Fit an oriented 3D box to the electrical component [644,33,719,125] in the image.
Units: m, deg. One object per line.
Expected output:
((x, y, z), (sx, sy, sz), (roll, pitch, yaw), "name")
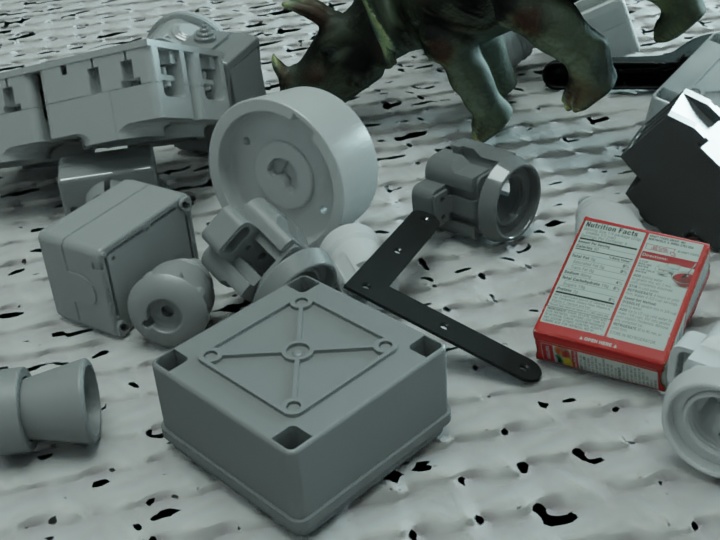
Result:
((0.265, -0.102, 0.740), (0.109, 0.056, 0.109), (29, 50, 24), "electrical component")

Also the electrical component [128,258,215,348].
((-0.107, 0.013, 0.640), (0.048, 0.048, 0.062), (2, 25, 9), "electrical component")

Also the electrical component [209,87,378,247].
((-0.039, -0.068, 0.707), (0.108, 0.108, 0.060), (16, 31, 29), "electrical component")

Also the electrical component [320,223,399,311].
((0.000, 0.000, 0.653), (0.040, 0.040, 0.046), (-13, 38, -14), "electrical component")

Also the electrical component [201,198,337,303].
((-0.051, -0.001, 0.634), (0.058, 0.078, 0.057), (-48, 62, 3), "electrical component")

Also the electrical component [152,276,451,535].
((-0.029, 0.063, 0.539), (0.109, 0.056, 0.109), (25, 42, 38), "electrical component")

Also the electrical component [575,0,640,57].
((0.199, -0.223, 0.948), (0.062, 0.061, 0.096), (-22, 30, 12), "electrical component")

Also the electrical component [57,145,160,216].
((-0.170, -0.045, 0.738), (0.066, 0.047, 0.076), (-9, 32, -8), "electrical component")

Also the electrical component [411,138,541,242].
((0.081, -0.051, 0.708), (0.057, 0.058, 0.078), (21, 39, 39), "electrical component")

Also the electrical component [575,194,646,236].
((0.154, -0.024, 0.671), (0.040, 0.040, 0.078), (-7, 32, -5), "electrical component")

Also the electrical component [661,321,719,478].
((0.180, 0.063, 0.514), (0.078, 0.058, 0.057), (19, 36, 32), "electrical component")

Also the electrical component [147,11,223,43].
((-0.149, -0.173, 0.911), (0.080, 0.080, 0.051), (5, 38, 14), "electrical component")

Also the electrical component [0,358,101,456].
((-0.165, 0.071, 0.554), (0.055, 0.045, 0.045), (-7, 32, -3), "electrical component")

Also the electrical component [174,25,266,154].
((-0.109, -0.145, 0.843), (0.061, 0.096, 0.061), (11, 35, 17), "electrical component")

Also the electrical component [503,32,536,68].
((0.123, -0.191, 0.942), (0.078, 0.040, 0.040), (-20, 35, -24), "electrical component")

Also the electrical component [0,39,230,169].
((-0.200, -0.114, 0.778), (0.186, 0.060, 0.105), (-7, 4, 22), "electrical component")

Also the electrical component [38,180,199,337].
((-0.146, -0.013, 0.669), (0.061, 0.061, 0.096), (16, 37, 29), "electrical component")
